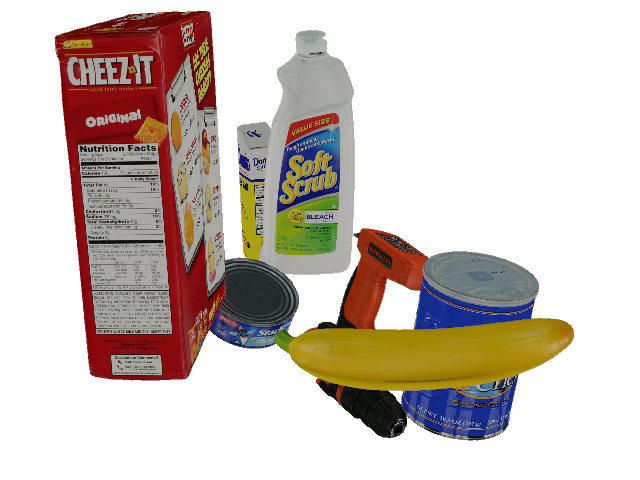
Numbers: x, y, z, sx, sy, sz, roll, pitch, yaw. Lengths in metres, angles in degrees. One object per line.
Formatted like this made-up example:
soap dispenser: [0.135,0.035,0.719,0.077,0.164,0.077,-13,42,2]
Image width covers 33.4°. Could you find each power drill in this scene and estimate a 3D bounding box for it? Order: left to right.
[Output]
power drill: [0.059,0.095,1.149,0.057,0.188,0.185,13,18,-41]

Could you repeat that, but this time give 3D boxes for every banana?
banana: [0.066,0.068,0.680,0.198,0.037,0.069,0,26,4]

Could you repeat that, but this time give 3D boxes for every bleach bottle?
bleach bottle: [-0.016,-0.089,1.098,0.102,0.251,0.068,0,26,3]

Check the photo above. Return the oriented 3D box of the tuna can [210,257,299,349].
tuna can: [-0.065,0.057,0.959,0.086,0.034,0.086,13,38,-11]

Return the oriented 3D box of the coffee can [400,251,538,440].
coffee can: [0.133,0.094,0.968,0.103,0.140,0.103,6,22,-3]

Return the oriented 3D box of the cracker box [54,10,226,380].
cracker box: [-0.112,-0.037,0.702,0.072,0.214,0.164,-1,16,5]

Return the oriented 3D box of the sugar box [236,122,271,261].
sugar box: [-0.074,-0.049,1.323,0.048,0.176,0.093,-9,25,-11]
